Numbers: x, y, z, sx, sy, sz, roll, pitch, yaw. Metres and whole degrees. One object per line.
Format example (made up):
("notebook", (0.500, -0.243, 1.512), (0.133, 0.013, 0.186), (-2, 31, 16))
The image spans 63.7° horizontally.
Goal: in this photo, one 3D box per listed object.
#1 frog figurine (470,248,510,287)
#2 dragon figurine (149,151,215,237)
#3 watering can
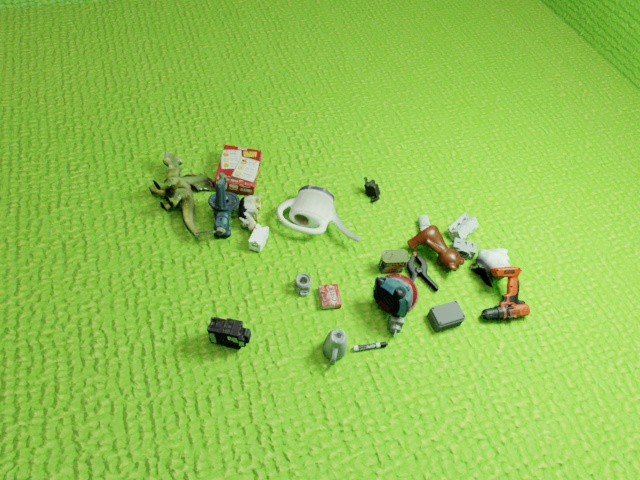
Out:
("frog figurine", (0.669, 0.079, 1.962), (0.161, 0.120, 0.139), (-37, 45, -16))
("dragon figurine", (-0.522, -0.197, 2.053), (0.246, 0.119, 0.414), (-31, 71, -36))
("watering can", (0.006, -0.102, 2.028), (0.348, 0.101, 0.230), (14, 51, 5))
